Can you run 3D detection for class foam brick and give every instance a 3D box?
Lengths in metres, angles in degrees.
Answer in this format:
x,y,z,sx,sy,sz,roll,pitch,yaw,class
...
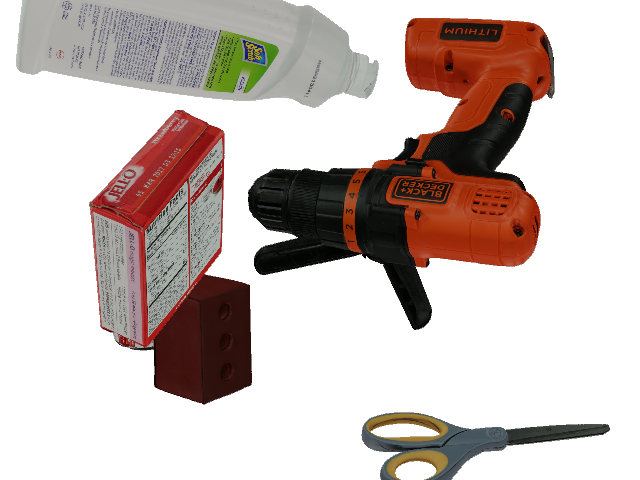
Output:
x,y,z,sx,sy,sz,roll,pitch,yaw,class
-0.085,0.068,0.762,0.051,0.078,0.052,10,17,39,foam brick

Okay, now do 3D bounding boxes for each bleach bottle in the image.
x,y,z,sx,sy,sz,roll,pitch,yaw,class
-0.084,-0.141,0.766,0.250,0.068,0.103,13,-38,-12,bleach bottle

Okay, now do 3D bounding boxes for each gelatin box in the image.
x,y,z,sx,sy,sz,roll,pitch,yaw,class
-0.076,-0.005,0.502,0.030,0.089,0.073,22,49,14,gelatin box

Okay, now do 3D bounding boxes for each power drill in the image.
x,y,z,sx,sy,sz,roll,pitch,yaw,class
0.064,-0.065,0.686,0.185,0.187,0.057,9,-37,22,power drill

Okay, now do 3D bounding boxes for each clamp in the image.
x,y,z,sx,sy,sz,roll,pitch,yaw,class
0.061,0.005,0.980,0.165,0.036,0.209,24,36,23,clamp

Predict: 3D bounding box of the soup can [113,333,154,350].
x,y,z,sx,sy,sz,roll,pitch,yaw,class
-0.188,0.057,1.128,0.068,0.102,0.068,1,23,-1,soup can

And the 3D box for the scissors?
x,y,z,sx,sy,sz,roll,pitch,yaw,class
0.132,0.171,0.852,0.202,0.016,0.096,4,32,8,scissors
